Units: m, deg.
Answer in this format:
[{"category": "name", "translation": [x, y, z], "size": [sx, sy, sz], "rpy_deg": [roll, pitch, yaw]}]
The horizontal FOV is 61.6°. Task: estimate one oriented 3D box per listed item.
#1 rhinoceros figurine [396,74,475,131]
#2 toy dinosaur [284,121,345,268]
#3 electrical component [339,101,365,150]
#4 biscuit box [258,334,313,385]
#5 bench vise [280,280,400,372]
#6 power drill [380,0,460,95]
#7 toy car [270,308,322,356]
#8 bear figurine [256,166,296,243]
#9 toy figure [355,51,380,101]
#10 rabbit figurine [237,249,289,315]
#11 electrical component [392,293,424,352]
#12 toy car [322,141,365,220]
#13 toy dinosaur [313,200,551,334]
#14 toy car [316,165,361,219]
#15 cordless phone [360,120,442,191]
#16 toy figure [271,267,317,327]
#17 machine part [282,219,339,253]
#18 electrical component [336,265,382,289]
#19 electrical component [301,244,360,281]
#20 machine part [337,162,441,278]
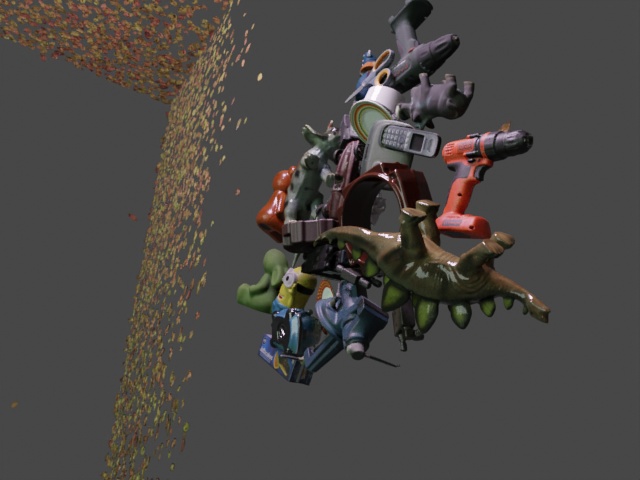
[{"category": "rhinoceros figurine", "translation": [0.233, -0.279, 1.104], "size": [0.190, 0.073, 0.112], "rpy_deg": [17, 100, 59]}, {"category": "toy dinosaur", "translation": [-0.031, -0.141, 1.432], "size": [0.192, 0.131, 0.404], "rpy_deg": [-104, 37, -63]}, {"category": "electrical component", "translation": [0.088, -0.281, 1.329], "size": [0.047, 0.075, 0.119], "rpy_deg": [118, 155, -65]}, {"category": "biscuit box", "translation": [-0.086, 0.291, 1.327], "size": [0.203, 0.059, 0.062], "rpy_deg": [15, 87, 61]}, {"category": "bench vise", "translation": [0.038, 0.195, 1.092], "size": [0.240, 0.128, 0.224], "rpy_deg": [-49, 32, 23]}, {"category": "power drill", "translation": [0.222, -0.444, 1.211], "size": [0.232, 0.086, 0.207], "rpy_deg": [-35, 53, 51]}, {"category": "toy car", "translation": [-0.050, 0.215, 1.261], "size": [0.162, 0.103, 0.109], "rpy_deg": [168, 106, -64]}, {"category": "bear figurine", "translation": [-0.101, -0.105, 1.553], "size": [0.120, 0.132, 0.196], "rpy_deg": [-13, 45, 56]}, {"category": "toy figure", "translation": [0.124, -0.411, 1.371], "size": [0.064, 0.057, 0.154], "rpy_deg": [-16, 56, 50]}, {"category": "rabbit figurine", "translation": [-0.134, 0.109, 1.450], "size": [0.159, 0.121, 0.170], "rpy_deg": [13, 88, 54]}, {"category": "electrical component", "translation": [0.166, 0.146, 1.000], "size": [0.078, 0.045, 0.102], "rpy_deg": [98, 171, -51]}, {"category": "toy car", "translation": [0.054, -0.136, 1.237], "size": [0.089, 0.053, 0.202], "rpy_deg": [-3, 73, 53]}, {"category": "toy dinosaur", "translation": [0.162, 0.038, 0.908], "size": [0.472, 0.105, 0.198], "rpy_deg": [29, 117, 40]}, {"category": "toy car", "translation": [0.054, -0.094, 1.311], "size": [0.201, 0.056, 0.074], "rpy_deg": [-53, 40, 24]}, {"category": "cordless phone", "translation": [0.175, -0.166, 1.113], "size": [0.184, 0.088, 0.146], "rpy_deg": [27, 108, 53]}, {"category": "toy figure", "translation": [-0.069, 0.151, 1.361], "size": [0.082, 0.089, 0.180], "rpy_deg": [34, 113, 45]}, {"category": "machine part", "translation": [-0.003, -0.004, 1.233], "size": [0.179, 0.179, 0.056], "rpy_deg": [-18, 69, 55]}, {"category": "electrical component", "translation": [0.078, 0.074, 1.103], "size": [0.094, 0.063, 0.021], "rpy_deg": [27, 108, 39]}, {"category": "electrical component", "translation": [0.038, 0.053, 1.195], "size": [0.134, 0.115, 0.058], "rpy_deg": [-14, 66, 56]}, {"category": "machine part", "translation": [0.128, -0.038, 1.069], "size": [0.201, 0.087, 0.201], "rpy_deg": [-31, 67, 49]}]
